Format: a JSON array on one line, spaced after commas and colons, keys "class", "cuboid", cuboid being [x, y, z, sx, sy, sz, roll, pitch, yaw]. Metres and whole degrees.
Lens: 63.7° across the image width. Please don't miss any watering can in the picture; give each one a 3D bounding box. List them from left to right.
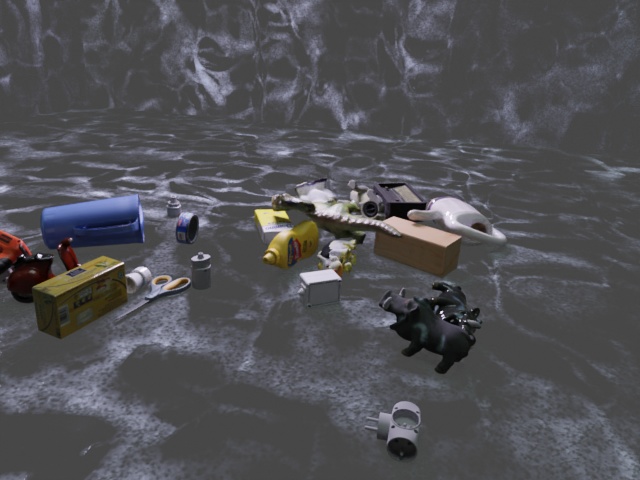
[{"class": "watering can", "cuboid": [0.380, -0.064, 1.501, 0.346, 0.103, 0.228, 16, 18, -18]}]

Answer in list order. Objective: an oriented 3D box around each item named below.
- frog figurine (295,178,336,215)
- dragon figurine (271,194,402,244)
[{"class": "frog figurine", "cuboid": [-0.007, -0.105, 1.646, 0.138, 0.120, 0.162, -3, 56, -37]}, {"class": "dragon figurine", "cuboid": [0.004, -0.069, 1.374, 0.242, 0.122, 0.412, 11, 1, -36]}]
